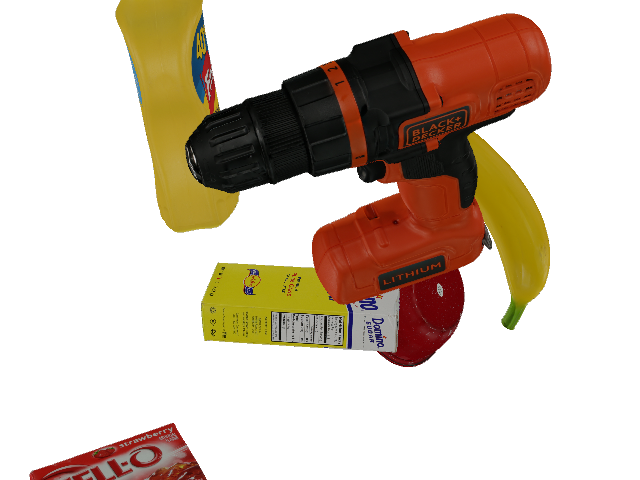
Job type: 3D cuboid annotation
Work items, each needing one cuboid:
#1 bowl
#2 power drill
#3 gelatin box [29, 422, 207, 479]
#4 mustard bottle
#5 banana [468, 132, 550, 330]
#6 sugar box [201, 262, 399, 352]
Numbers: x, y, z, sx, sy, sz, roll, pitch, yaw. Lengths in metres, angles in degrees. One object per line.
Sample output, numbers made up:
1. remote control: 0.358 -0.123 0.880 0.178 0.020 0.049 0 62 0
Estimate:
1. bowl: 0.111 0.058 1.184 0.055 0.162 0.161 -12 -9 44
2. power drill: 0.028 -0.033 0.578 0.184 0.057 0.187 -17 -27 -5
3. gelatin box: -0.110 0.144 0.595 0.089 0.030 0.073 -16 28 -20
4. mustard bottle: -0.098 -0.109 0.715 0.058 0.191 0.096 -7 29 3
5. banana: 0.109 -0.033 0.763 0.070 0.198 0.037 -33 -2 14
6. sugar box: -0.015 0.059 0.982 0.176 0.048 0.093 0 24 4
